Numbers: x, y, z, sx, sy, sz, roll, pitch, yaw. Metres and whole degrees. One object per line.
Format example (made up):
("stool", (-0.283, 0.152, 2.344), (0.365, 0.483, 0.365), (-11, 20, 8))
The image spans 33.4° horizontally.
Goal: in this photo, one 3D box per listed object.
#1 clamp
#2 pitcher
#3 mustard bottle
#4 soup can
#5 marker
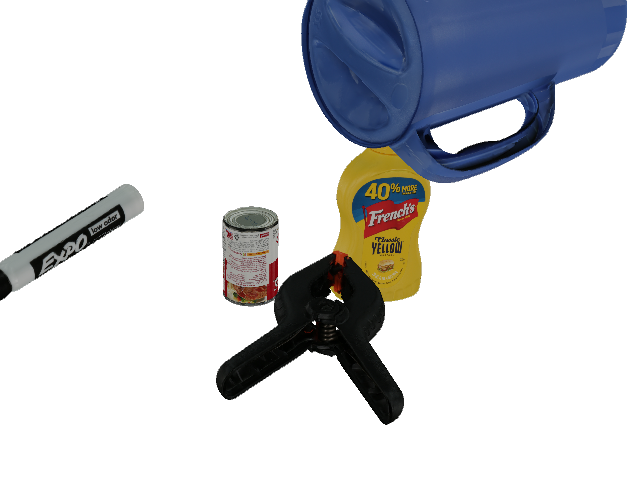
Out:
("clamp", (0.012, 0.065, 0.736), (0.120, 0.039, 0.171), (18, 36, 9))
("pitcher", (0.120, -0.149, 0.804), (0.242, 0.149, 0.145), (-18, 34, -33))
("mustard bottle", (0.063, -0.033, 1.087), (0.096, 0.192, 0.058), (-2, 22, -17))
("soup can", (-0.084, 0.018, 1.281), (0.068, 0.102, 0.068), (1, 25, -1))
("marker", (-0.143, 0.005, 0.566), (0.020, 0.020, 0.120), (0, 29, 45))
